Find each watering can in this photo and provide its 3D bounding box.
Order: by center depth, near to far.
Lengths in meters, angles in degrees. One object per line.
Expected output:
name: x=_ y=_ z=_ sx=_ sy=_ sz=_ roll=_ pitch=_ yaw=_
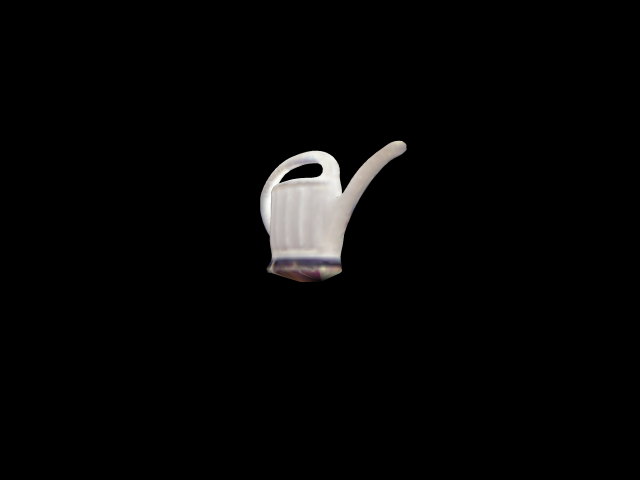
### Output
watering can: x=0.003 y=-0.043 z=0.850 sx=0.104 sy=0.225 sz=0.346 roll=5 pitch=-6 yaw=-40
